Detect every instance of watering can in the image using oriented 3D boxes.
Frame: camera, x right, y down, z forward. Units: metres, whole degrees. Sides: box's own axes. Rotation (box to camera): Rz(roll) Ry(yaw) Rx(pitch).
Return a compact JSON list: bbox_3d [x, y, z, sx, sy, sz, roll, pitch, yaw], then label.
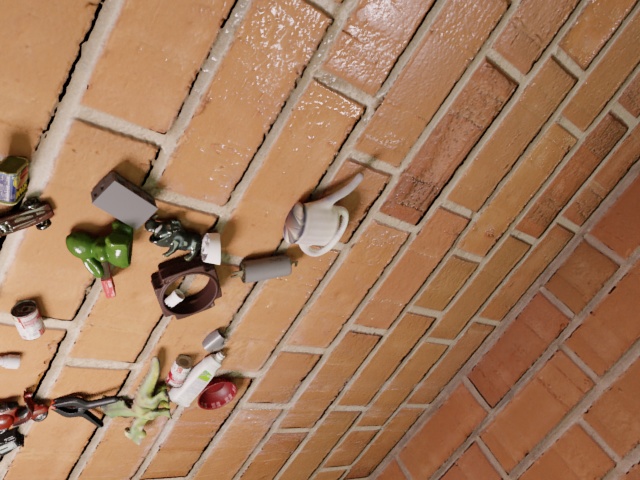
[{"bbox_3d":[0.005,-0.087,1.720,0.224,0.341,0.106,3,33,-31],"label":"watering can"}]

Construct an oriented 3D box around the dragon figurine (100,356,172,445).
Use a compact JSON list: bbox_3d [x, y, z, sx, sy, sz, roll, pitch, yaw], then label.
[{"bbox_3d":[-0.669,0.587,1.865,0.243,0.402,0.124,-10,30,-13],"label":"dragon figurine"}]
